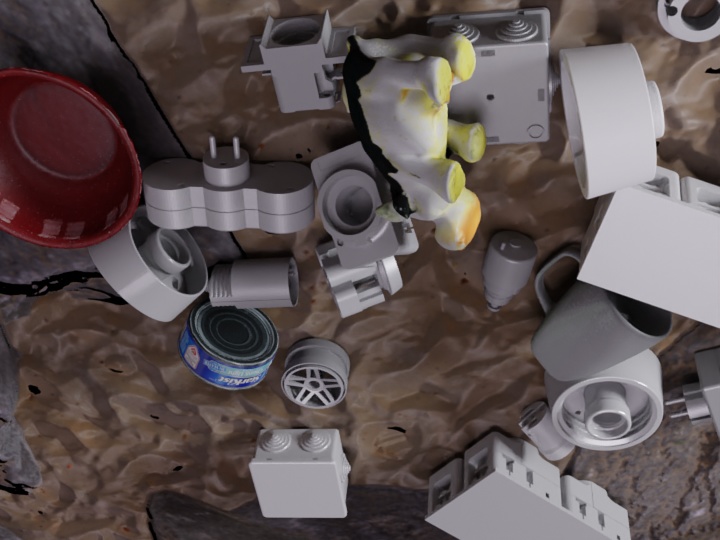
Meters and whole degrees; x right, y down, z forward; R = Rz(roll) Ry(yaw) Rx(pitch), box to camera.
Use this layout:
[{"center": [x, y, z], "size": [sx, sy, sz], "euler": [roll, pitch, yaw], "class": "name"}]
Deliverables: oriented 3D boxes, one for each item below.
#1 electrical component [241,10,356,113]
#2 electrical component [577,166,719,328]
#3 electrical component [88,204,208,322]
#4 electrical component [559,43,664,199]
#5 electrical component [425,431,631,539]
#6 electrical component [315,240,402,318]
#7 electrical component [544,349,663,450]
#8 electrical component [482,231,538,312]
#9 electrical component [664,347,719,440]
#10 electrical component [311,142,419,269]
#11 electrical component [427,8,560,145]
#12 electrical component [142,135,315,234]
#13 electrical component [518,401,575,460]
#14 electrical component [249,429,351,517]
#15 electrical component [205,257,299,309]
[{"center": [-0.042, -0.151, 0.793], "size": [0.081, 0.042, 0.063], "euler": [-3, 132, 10], "class": "electrical component"}, {"center": [0.256, -0.019, 0.834], "size": [0.150, 0.061, 0.089], "euler": [19, 122, 3], "class": "electrical component"}, {"center": [-0.178, -0.004, 0.901], "size": [0.064, 0.099, 0.099], "euler": [-34, 120, 23], "class": "electrical component"}, {"center": [0.181, -0.109, 0.763], "size": [0.060, 0.108, 0.108], "euler": [-10, 129, 7], "class": "electrical component"}, {"center": [0.172, 0.246, 1.095], "size": [0.186, 0.060, 0.105], "euler": [33, 126, -20], "class": "electrical component"}, {"center": [0.000, 0.000, 0.900], "size": [0.057, 0.078, 0.058], "euler": [-21, 128, -4], "class": "electrical component"}, {"center": [0.224, 0.119, 0.980], "size": [0.108, 0.060, 0.108], "euler": [3, 131, 4], "class": "electrical component"}, {"center": [0.122, 0.003, 0.906], "size": [0.040, 0.040, 0.078], "euler": [10, 131, -2], "class": "electrical component"}, {"center": [0.317, 0.119, 0.977], "size": [0.076, 0.047, 0.083], "euler": [-16, 126, 20], "class": "electrical component"}, {"center": [0.002, -0.050, 0.835], "size": [0.050, 0.056, 0.089], "euler": [-19, 85, 21], "class": "electrical component"}, {"center": [0.095, -0.138, 0.784], "size": [0.100, 0.048, 0.099], "euler": [-2, 130, 9], "class": "electrical component"}, {"center": [-0.106, -0.074, 0.859], "size": [0.138, 0.052, 0.073], "euler": [2, 125, 4], "class": "electrical component"}, {"center": [0.179, 0.153, 1.029], "size": [0.040, 0.040, 0.046], "euler": [-34, 114, 30], "class": "electrical component"}, {"center": [-0.060, 0.206, 1.095], "size": [0.100, 0.048, 0.099], "euler": [-2, 130, 8], "class": "electrical component"}, {"center": [-0.097, 0.012, 0.938], "size": [0.081, 0.043, 0.043], "euler": [-3, 130, 9], "class": "electrical component"}]
